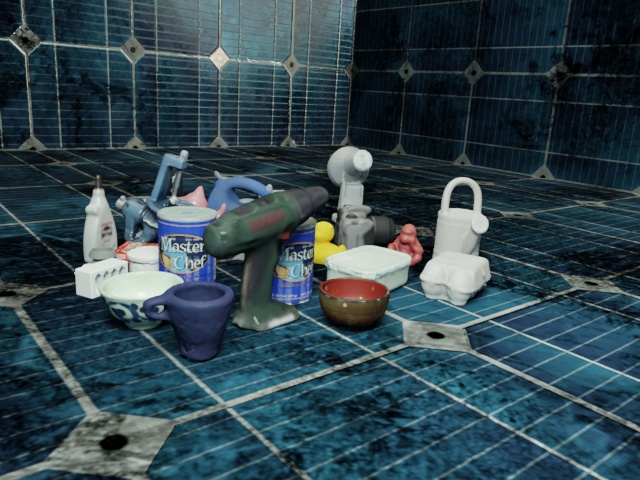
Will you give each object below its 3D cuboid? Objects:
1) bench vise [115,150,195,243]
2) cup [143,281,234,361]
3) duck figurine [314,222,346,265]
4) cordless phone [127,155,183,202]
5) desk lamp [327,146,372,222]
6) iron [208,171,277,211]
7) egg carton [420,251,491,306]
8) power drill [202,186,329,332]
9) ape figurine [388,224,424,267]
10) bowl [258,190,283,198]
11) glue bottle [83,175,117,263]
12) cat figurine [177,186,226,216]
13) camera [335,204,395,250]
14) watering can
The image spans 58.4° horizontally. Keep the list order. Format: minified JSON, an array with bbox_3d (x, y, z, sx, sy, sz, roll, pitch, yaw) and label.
[{"bbox_3d":[-0.348,-0.087,1.234,0.207,0.220,0.121,3,15,-3],"label":"bench vise"},{"bbox_3d":[-0.173,0.113,0.760,0.118,0.095,0.091,-4,16,-26],"label":"cup"},{"bbox_3d":[0.011,0.004,1.235,0.104,0.086,0.078,12,17,30],"label":"duck figurine"},{"bbox_3d":[-0.405,-0.121,1.418,0.148,0.185,0.094,-1,15,-16],"label":"cordless phone"},{"bbox_3d":[0.094,-0.151,1.595,0.118,0.213,0.203,0,15,-13],"label":"desk lamp"},{"bbox_3d":[-0.174,-0.092,1.450,0.257,0.141,0.119,10,16,24],"label":"iron"},{"bbox_3d":[0.256,0.070,1.076,0.107,0.069,0.151,11,17,28],"label":"egg carton"},{"bbox_3d":[-0.077,0.026,0.892,0.075,0.208,0.230,17,20,41],"label":"power drill"},{"bbox_3d":[0.187,0.011,1.240,0.077,0.092,0.076,10,16,25],"label":"ape figurine"},{"bbox_3d":[-0.091,-0.091,1.598,0.167,0.075,0.167,3,15,-1],"label":"bowl"},{"bbox_3d":[-0.439,-0.044,1.140,0.037,0.173,0.078,6,15,11],"label":"glue bottle"},{"bbox_3d":[-0.283,-0.069,1.385,0.127,0.118,0.067,7,15,15],"label":"cat figurine"},{"bbox_3d":[0.110,-0.029,1.356,0.137,0.101,0.143,1,15,-10],"label":"camera"},{"bbox_3d":[0.313,-0.040,1.261,0.101,0.194,0.172,-7,18,-34],"label":"watering can"}]
